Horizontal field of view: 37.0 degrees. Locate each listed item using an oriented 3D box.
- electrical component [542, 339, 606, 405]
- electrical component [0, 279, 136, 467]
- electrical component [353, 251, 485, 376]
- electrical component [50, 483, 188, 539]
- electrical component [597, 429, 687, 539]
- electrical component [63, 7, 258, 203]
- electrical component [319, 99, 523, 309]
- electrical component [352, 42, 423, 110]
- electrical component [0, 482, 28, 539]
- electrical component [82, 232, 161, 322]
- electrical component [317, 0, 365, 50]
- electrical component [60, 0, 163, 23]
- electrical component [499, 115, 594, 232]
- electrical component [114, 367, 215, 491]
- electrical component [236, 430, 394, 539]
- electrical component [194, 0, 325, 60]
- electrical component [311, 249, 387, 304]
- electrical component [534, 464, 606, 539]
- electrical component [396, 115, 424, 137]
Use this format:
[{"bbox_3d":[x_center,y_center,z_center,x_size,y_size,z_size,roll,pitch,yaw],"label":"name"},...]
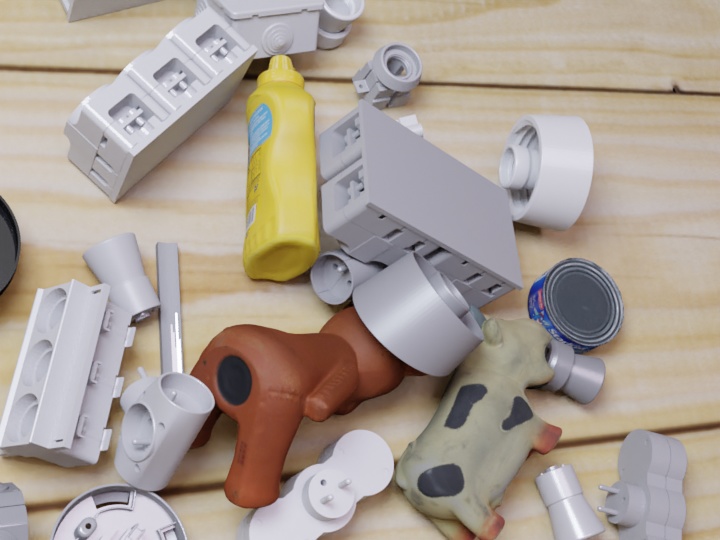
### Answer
[{"bbox_3d":[0.184,0.090,0.960,0.055,0.045,0.045,23,62,-13],"label":"electrical component"},{"bbox_3d":[-0.211,0.077,0.781,0.063,0.079,0.121,33,55,-42],"label":"electrical component"},{"bbox_3d":[0.049,0.035,0.843,0.064,0.099,0.099,-39,87,10],"label":"electrical component"},{"bbox_3d":[-0.170,0.200,0.753,0.099,0.064,0.099,8,67,-20],"label":"electrical component"},{"bbox_3d":[0.238,0.205,0.932,0.074,0.052,0.138,17,64,-17],"label":"electrical component"},{"bbox_3d":[-0.164,-0.138,0.877,0.062,0.089,0.150,43,60,-2],"label":"electrical component"},{"bbox_3d":[0.050,-0.048,0.909,0.186,0.060,0.105,27,45,-37],"label":"electrical component"},{"bbox_3d":[0.028,-0.178,0.995,0.066,0.055,0.048,-15,76,-27],"label":"electrical component"},{"bbox_3d":[-0.254,0.180,0.718,0.051,0.080,0.080,-1,70,-29],"label":"electrical component"},{"bbox_3d":[-0.183,0.009,0.839,0.044,0.044,0.065,-24,85,-29],"label":"electrical component"},{"bbox_3d":[-0.026,-0.236,0.996,0.045,0.055,0.045,8,67,-20],"label":"electrical component"},{"bbox_3d":[-0.169,-0.288,0.927,0.186,0.105,0.060,-22,79,-29],"label":"electrical component"},{"bbox_3d":[0.163,-0.092,0.992,0.060,0.108,0.108,6,67,-15],"label":"electrical component"},{"bbox_3d":[-0.149,0.104,0.777,0.044,0.077,0.079,9,32,-44],"label":"electrical component"},{"bbox_3d":[-0.028,0.173,0.819,0.138,0.074,0.052,-37,87,-30],"label":"electrical component"},{"bbox_3d":[-0.091,-0.226,0.948,0.100,0.048,0.099,-14,42,-27],"label":"electrical component"},{"bbox_3d":[0.000,0.000,0.906,0.081,0.043,0.043,-17,75,-53],"label":"electrical component"},{"bbox_3d":[0.176,0.199,0.916,0.044,0.044,0.065,-12,70,-27],"label":"electrical component"},{"bbox_3d":[0.026,-0.108,0.965,0.055,0.066,0.048,-14,75,-7],"label":"electrical component"}]
